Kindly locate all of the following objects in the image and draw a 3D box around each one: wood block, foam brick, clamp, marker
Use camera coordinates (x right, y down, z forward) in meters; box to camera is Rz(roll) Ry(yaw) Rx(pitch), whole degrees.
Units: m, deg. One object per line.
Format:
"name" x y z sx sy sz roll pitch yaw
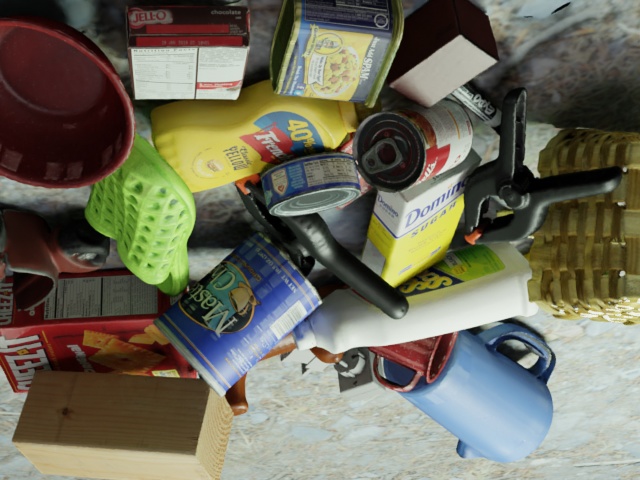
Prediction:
"wood block" -0.209 0.202 1.148 0.206 0.090 0.090 1 146 14
"foam brick" 0.094 -0.152 0.858 0.078 0.053 0.051 -31 141 34
"clamp" 0.187 -0.045 0.949 0.039 0.120 0.172 -39 162 -36
"clamp" -0.007 0.001 1.035 0.165 0.036 0.209 23 160 41
"marker" 0.140 -0.121 0.948 0.020 0.020 0.121 -27 143 29

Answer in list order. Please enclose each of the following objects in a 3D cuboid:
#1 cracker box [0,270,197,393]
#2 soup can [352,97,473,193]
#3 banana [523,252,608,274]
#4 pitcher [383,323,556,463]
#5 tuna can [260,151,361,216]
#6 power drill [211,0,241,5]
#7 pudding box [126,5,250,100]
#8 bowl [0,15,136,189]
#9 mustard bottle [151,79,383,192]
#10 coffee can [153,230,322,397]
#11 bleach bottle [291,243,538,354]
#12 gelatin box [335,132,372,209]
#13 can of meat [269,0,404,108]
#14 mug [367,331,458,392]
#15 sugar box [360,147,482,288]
"cracker box" -0.248 0.105 1.183 0.213 0.072 0.164 -3 147 -4
"soup can" 0.081 -0.083 0.909 0.069 0.068 0.102 -33 176 35
"banana" 0.239 0.037 1.177 0.198 0.069 0.037 -21 114 43
"pitcher" 0.192 0.176 1.347 0.145 0.149 0.242 -9 149 36
"tuna can" -0.008 -0.048 0.936 0.086 0.034 0.086 -12 170 -2
"power drill" -0.075 -0.238 0.685 0.184 0.057 0.188 18 140 -40
"pudding box" -0.102 -0.143 0.819 0.090 0.039 0.113 -1 166 -8
"bowl" -0.216 -0.117 0.828 0.162 0.055 0.162 5 135 5
"mustard bottle" -0.041 -0.097 0.915 0.192 0.058 0.096 -13 146 9
"coffee can" -0.083 0.074 1.079 0.140 0.103 0.102 -42 148 -10
"bleach bottle" 0.094 0.070 1.122 0.250 0.103 0.068 -17 118 -8
"gelatin box" 0.022 -0.069 0.996 0.089 0.030 0.073 -32 141 33
"can of meat" 0.010 -0.154 0.836 0.083 0.057 0.102 4 146 -13
"mug" 0.100 0.114 1.203 0.082 0.117 0.093 22 169 19
"sugar box" 0.094 -0.021 1.043 0.093 0.048 0.176 -30 158 -22
